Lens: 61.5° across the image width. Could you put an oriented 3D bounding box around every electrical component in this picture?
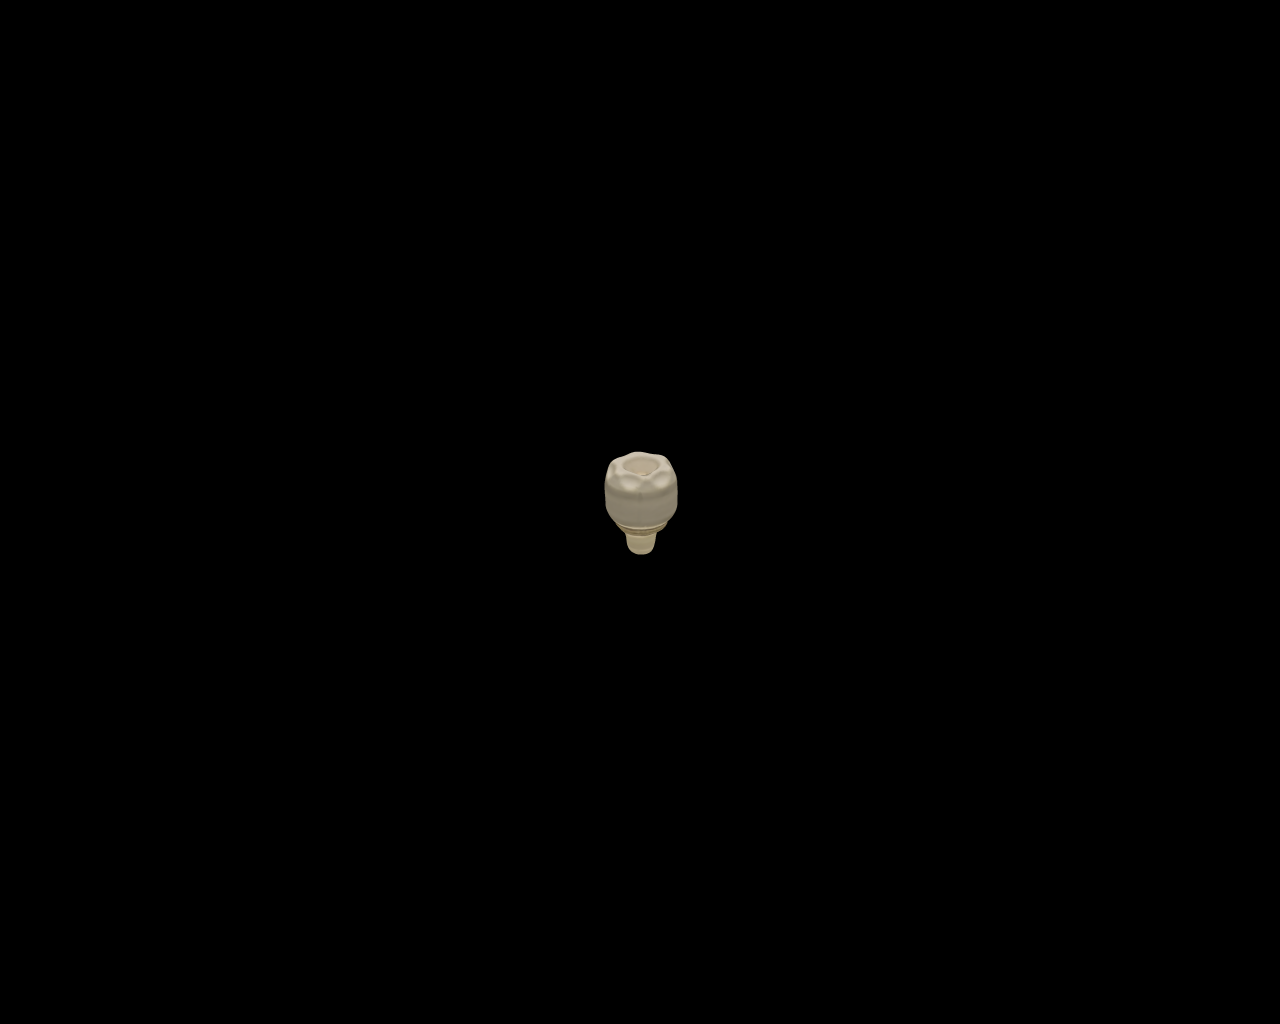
[{"bbox_3d":[0.001,-0.003,0.650,0.043,0.062,0.043,0,29,0],"label":"electrical component"}]
